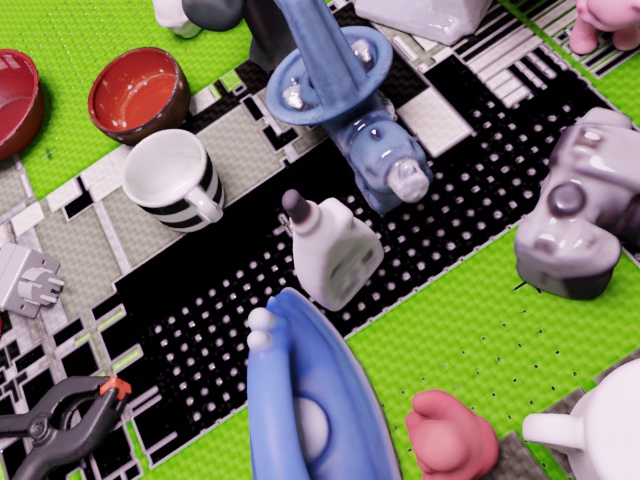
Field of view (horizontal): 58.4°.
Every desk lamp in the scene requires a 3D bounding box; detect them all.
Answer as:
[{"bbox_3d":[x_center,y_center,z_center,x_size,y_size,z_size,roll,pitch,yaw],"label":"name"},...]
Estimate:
[{"bbox_3d":[0.114,-0.282,0.515,0.202,0.214,0.118,25,78,24],"label":"desk lamp"}]

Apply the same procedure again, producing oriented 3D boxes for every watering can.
[{"bbox_3d":[0.214,0.117,0.333,0.172,0.194,0.101,-20,64,8],"label":"watering can"}]

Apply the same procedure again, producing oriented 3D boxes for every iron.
[{"bbox_3d":[-0.019,0.136,0.425,0.118,0.142,0.258,-19,64,9],"label":"iron"}]

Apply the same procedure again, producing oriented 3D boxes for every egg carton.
[{"bbox_3d":[-0.146,-0.319,0.688,0.107,0.069,0.150,-12,66,12],"label":"egg carton"}]

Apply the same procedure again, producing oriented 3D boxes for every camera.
[{"bbox_3d":[0.237,-0.022,0.435,0.136,0.101,0.143,25,77,24],"label":"camera"}]

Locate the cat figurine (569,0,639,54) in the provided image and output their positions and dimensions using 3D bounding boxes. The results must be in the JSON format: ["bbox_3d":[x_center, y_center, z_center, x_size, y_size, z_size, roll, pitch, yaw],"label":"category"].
[{"bbox_3d":[0.261,-0.228,0.503,0.067,0.118,0.128,2,69,18],"label":"cat figurine"}]

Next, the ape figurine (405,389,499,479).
[{"bbox_3d":[0.090,0.148,0.415,0.076,0.092,0.078,9,72,20],"label":"ape figurine"}]

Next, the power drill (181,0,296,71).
[{"bbox_3d":[-0.068,-0.284,0.573,0.075,0.209,0.230,2,69,18],"label":"power drill"}]

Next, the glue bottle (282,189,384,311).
[{"bbox_3d":[0.004,0.002,0.455,0.037,0.173,0.078,39,84,26],"label":"glue bottle"}]

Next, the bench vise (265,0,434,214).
[{"bbox_3d":[0.028,-0.134,0.477,0.206,0.220,0.121,37,83,26],"label":"bench vise"}]
